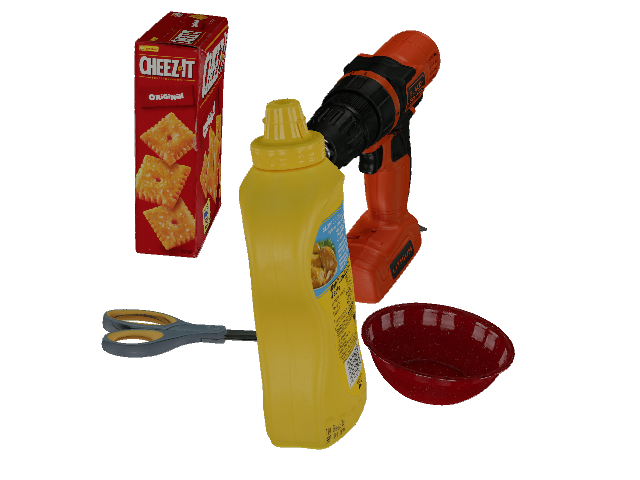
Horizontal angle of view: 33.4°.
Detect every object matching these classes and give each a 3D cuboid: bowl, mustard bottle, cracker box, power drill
[{"bbox_3d":[0.120,0.126,1.127,0.162,0.055,0.162,5,24,-2],"label":"bowl"},{"bbox_3d":[-0.011,0.015,0.608,0.058,0.191,0.096,0,21,17],"label":"mustard bottle"},{"bbox_3d":[-0.140,-0.111,1.089,0.072,0.214,0.164,5,22,2],"label":"cracker box"},{"bbox_3d":[0.038,-0.047,0.811,0.057,0.188,0.184,18,38,21],"label":"power drill"}]

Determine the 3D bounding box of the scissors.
[{"bbox_3d":[-0.109,0.091,0.968,0.202,0.016,0.096,8,18,12],"label":"scissors"}]
